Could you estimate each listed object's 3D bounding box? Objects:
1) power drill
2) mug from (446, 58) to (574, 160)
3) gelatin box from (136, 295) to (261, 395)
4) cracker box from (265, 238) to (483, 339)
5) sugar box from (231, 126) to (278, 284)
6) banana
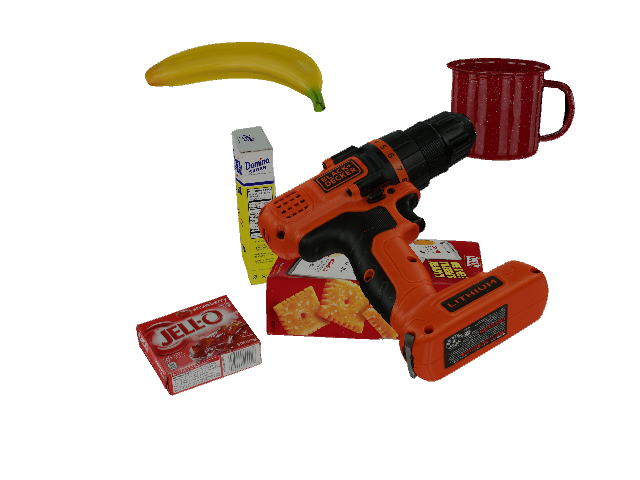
[{"bbox_3d":[0.073,-0.003,0.754,0.184,0.057,0.188,-30,50,-13],"label":"power drill"},{"bbox_3d":[0.173,-0.120,0.977,0.117,0.081,0.093,4,18,13],"label":"mug"},{"bbox_3d":[-0.106,0.090,0.929,0.089,0.030,0.073,-17,39,-22],"label":"gelatin box"},{"bbox_3d":[0.060,0.049,1.115,0.214,0.072,0.164,3,16,6],"label":"cracker box"},{"bbox_3d":[-0.080,-0.044,1.324,0.048,0.176,0.093,-10,24,-9],"label":"sugar box"},{"bbox_3d":[-0.078,-0.172,1.070,0.198,0.037,0.069,10,44,20],"label":"banana"}]
